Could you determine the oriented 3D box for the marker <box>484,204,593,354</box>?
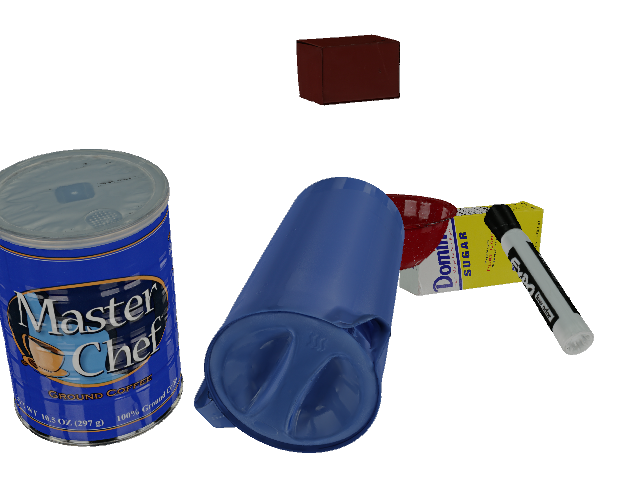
[{"bbox_3d":[0.127,0.019,0.634,0.020,0.020,0.121,0,40,-20],"label":"marker"}]

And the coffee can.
[{"bbox_3d":[-0.134,0.032,0.616,0.103,0.140,0.103,0,31,0],"label":"coffee can"}]

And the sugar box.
[{"bbox_3d":[0.179,0.008,1.258,0.175,0.093,0.048,-7,18,-30],"label":"sugar box"}]

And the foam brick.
[{"bbox_3d":[0.025,-0.150,0.933,0.078,0.051,0.053,-8,20,-23],"label":"foam brick"}]

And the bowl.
[{"bbox_3d":[0.058,-0.006,1.077,0.162,0.055,0.162,-2,13,0],"label":"bowl"}]

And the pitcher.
[{"bbox_3d":[-0.008,0.052,0.879,0.149,0.145,0.242,10,32,7],"label":"pitcher"}]
